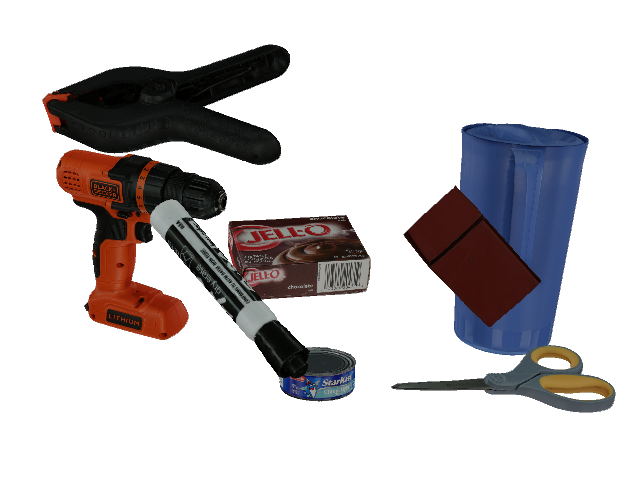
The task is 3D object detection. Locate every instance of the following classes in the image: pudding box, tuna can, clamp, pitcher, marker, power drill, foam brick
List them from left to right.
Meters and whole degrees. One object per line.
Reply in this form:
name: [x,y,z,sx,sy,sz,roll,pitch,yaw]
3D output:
power drill: [-0.176,0.005,1.078,0.185,0.188,0.057,13,29,22]
clamp: [-0.100,-0.098,0.734,0.171,0.039,0.120,5,37,10]
marker: [-0.045,0.024,0.529,0.020,0.020,0.121,0,39,-51]
pudding box: [-0.021,0.013,0.939,0.113,0.039,0.090,-2,27,-13]
tuna can: [-0.004,0.149,1.193,0.086,0.034,0.086,1,14,0]
foam brick: [0.107,0.012,0.751,0.078,0.051,0.053,44,7,-31]
pitcher: [0.208,-0.001,1.153,0.148,0.243,0.145,-9,20,-37]

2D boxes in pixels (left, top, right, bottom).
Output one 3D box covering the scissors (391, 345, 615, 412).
scissors: [0.161,0.117,0.951,0.201,0.016,0.096,8,27,-3]
